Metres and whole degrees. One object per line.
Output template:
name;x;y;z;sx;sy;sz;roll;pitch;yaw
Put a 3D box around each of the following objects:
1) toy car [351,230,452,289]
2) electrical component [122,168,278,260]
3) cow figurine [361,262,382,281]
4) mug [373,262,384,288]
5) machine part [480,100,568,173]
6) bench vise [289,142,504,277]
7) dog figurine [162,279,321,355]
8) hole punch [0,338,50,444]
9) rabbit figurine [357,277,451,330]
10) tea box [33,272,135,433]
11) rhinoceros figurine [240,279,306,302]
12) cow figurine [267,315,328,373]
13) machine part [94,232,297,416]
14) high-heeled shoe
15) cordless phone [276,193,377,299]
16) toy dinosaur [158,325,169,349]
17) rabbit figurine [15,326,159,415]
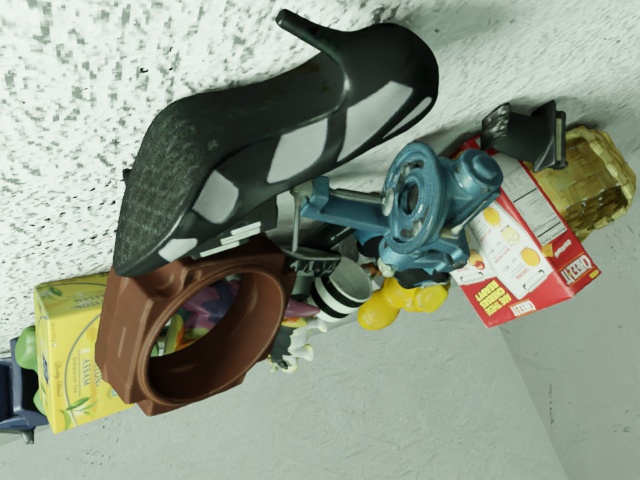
toy car;0.137;-0.002;0.818;0.109;0.161;0.103;-24;-149;51
electrical component;-0.097;-0.029;0.466;0.115;0.058;0.134;-16;166;-13
cow figurine;0.056;0.066;1.034;0.127;0.085;0.195;-30;168;9
mug;0.160;0.038;1.116;0.107;0.081;0.109;-29;162;-19
machine part;0.236;-0.120;0.609;0.139;0.084;0.039;-1;-176;-35
bench vise;0.074;-0.031;0.601;0.240;0.129;0.223;8;159;-21
dog figurine;-0.113;0.126;0.784;0.219;0.191;0.108;7;152;-14
hole punch;-0.427;0.208;0.766;0.092;0.142;0.115;-28;154;10
rabbit figurine;0.136;0.088;0.956;0.173;0.122;0.162;-45;176;15
tea box;-0.269;0.128;0.619;0.098;0.068;0.169;-12;126;-36
rhinoceros figurine;-0.049;0.064;0.906;0.190;0.073;0.112;-16;156;-15
cow figurine;-0.058;0.176;0.926;0.098;0.068;0.167;-1;132;-30
machine part;-0.133;0.085;0.600;0.201;0.087;0.200;-8;126;-48
high-heeled shoe;-0.032;-0.052;0.374;0.145;0.086;0.248;13;132;-47
cordless phone;-0.002;-0.003;0.721;0.184;0.089;0.146;-39;160;22
toy dinosaur;-0.197;0.164;0.999;0.199;0.105;0.471;-26;162;34
rabbit figurine;-0.295;0.143;0.733;0.170;0.121;0.159;-43;153;21
